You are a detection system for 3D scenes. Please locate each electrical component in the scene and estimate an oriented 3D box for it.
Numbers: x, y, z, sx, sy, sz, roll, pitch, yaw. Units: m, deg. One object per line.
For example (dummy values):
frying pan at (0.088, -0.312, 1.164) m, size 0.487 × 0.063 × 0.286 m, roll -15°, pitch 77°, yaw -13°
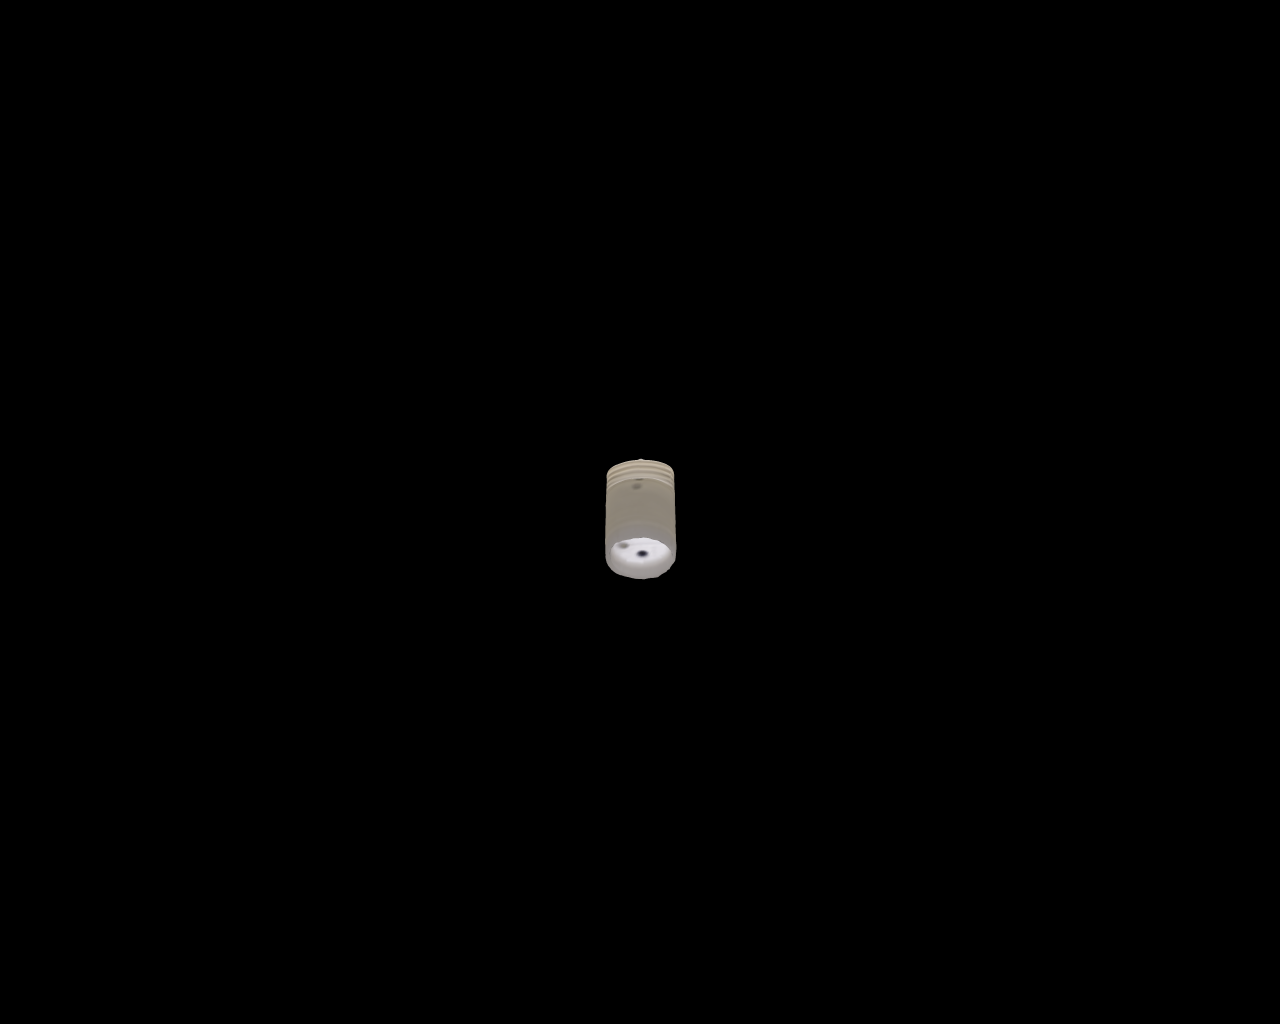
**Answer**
electrical component at (0.001, -0.003, 0.650) m, size 0.043 × 0.081 × 0.043 m, roll 0°, pitch -40°, yaw 0°
